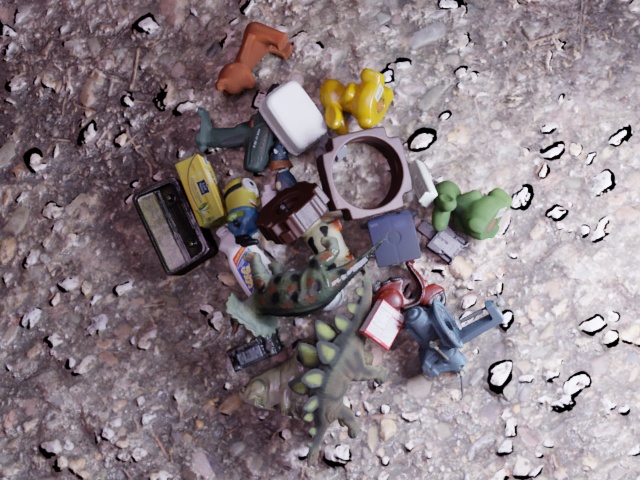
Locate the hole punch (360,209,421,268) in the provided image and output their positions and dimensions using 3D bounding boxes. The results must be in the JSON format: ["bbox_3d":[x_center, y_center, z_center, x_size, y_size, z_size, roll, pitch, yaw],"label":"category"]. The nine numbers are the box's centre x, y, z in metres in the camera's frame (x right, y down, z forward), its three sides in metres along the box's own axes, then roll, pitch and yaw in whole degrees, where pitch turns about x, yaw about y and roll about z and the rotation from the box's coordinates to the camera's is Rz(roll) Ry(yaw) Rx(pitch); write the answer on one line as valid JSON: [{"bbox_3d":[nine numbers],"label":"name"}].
[{"bbox_3d":[0.173,-0.002,1.255,0.142,0.092,0.115,-14,108,10],"label":"hole punch"}]

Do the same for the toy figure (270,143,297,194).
[{"bbox_3d":[-0.091,-0.163,1.334,0.058,0.064,0.154,-16,85,14],"label":"toy figure"}]

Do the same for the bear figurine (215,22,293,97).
[{"bbox_3d":[-0.170,-0.435,1.339,0.132,0.120,0.195,26,91,5],"label":"bear figurine"}]

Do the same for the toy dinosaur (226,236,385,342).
[{"bbox_3d":[-0.048,0.109,1.178,0.405,0.131,0.192,-15,61,17],"label":"toy dinosaur"}]

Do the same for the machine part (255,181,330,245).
[{"bbox_3d":[-0.066,-0.066,1.224,0.179,0.179,0.056,-33,116,4],"label":"machine part"}]

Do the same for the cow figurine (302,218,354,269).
[{"bbox_3d":[-0.003,-0.004,1.303,0.127,0.085,0.195,-23,84,-1],"label":"cow figurine"}]

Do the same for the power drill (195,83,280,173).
[{"bbox_3d":[-0.203,-0.289,1.358,0.207,0.086,0.232,6,88,1],"label":"power drill"}]

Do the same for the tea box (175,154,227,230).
[{"bbox_3d":[-0.288,-0.117,1.340,0.068,0.098,0.169,-23,81,5],"label":"tea box"}]

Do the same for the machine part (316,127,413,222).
[{"bbox_3d":[0.103,-0.153,1.268,0.201,0.087,0.201,-15,94,-12],"label":"machine part"}]

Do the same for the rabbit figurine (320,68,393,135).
[{"bbox_3d":[0.072,-0.334,1.315,0.173,0.122,0.162,23,94,25],"label":"rabbit figurine"}]

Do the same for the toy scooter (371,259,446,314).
[{"bbox_3d":[0.197,0.115,1.270,0.184,0.075,0.135,-17,84,3],"label":"toy scooter"}]

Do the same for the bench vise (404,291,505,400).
[{"bbox_3d":[0.312,0.207,1.195,0.241,0.129,0.223,-34,103,20],"label":"bench vise"}]

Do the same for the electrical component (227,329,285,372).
[{"bbox_3d":[-0.153,0.262,1.275,0.115,0.134,0.058,-26,83,7],"label":"electrical component"}]

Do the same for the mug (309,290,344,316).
[{"bbox_3d":[0.003,0.136,1.277,0.109,0.107,0.081,-40,80,0],"label":"mug"}]

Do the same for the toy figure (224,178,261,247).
[{"bbox_3d":[-0.191,-0.070,1.310,0.089,0.082,0.180,-4,65,0],"label":"toy figure"}]

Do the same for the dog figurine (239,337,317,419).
[{"bbox_3d":[-0.092,0.315,1.291,0.172,0.121,0.190,16,74,5],"label":"dog figurine"}]

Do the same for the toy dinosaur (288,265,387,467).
[{"bbox_3d":[0.049,0.276,1.212,0.198,0.105,0.471,27,78,-27],"label":"toy dinosaur"}]

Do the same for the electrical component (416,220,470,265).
[{"bbox_3d":[0.287,-0.003,1.281,0.119,0.047,0.075,44,92,7],"label":"electrical component"}]

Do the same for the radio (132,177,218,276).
[{"bbox_3d":[-0.362,-0.035,1.355,0.131,0.073,0.229,-28,83,5],"label":"radio"}]

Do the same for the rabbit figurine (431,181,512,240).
[{"bbox_3d":[0.323,-0.070,1.245,0.159,0.121,0.170,-26,50,-36],"label":"rabbit figurine"}]
